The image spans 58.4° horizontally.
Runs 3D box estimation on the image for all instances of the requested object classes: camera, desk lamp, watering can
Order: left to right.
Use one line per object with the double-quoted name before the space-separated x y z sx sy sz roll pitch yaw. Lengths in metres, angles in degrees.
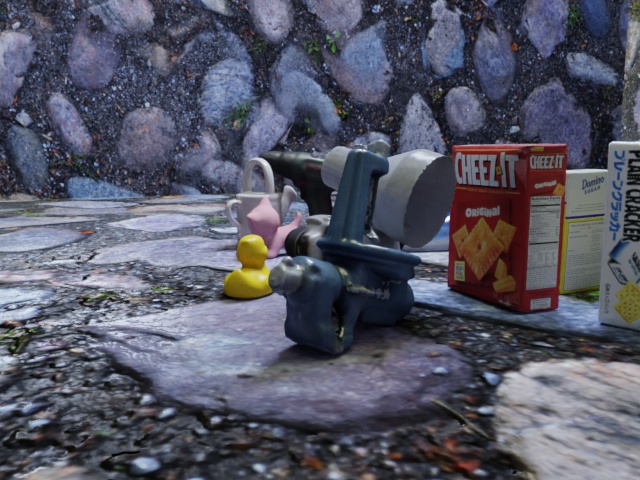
"watering can" -0.129 -0.083 1.257 0.100 0.194 0.173 4 10 27
"camera" 0.009 0.004 0.998 0.143 0.101 0.136 -7 11 -32
"desk lamp" 0.072 -0.017 0.760 0.202 0.213 0.118 7 12 39

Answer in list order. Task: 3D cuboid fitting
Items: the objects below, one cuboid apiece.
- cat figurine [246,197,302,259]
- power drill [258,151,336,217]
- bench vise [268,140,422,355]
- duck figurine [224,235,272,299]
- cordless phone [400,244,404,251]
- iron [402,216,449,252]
"cat figurine" -0.091 -0.026 1.140 0.128 0.118 0.067 -5 10 -26
"power drill" -0.025 -0.089 1.246 0.229 0.208 0.076 1 9 12
"bench vise" 0.039 0.002 0.619 0.121 0.220 0.208 3 10 25
"duck figurine" -0.104 0.036 0.848 0.077 0.086 0.105 2 9 17
"cordless phone" 0.094 -0.054 1.087 0.148 0.185 0.094 -4 9 -17
"iron" 0.206 -0.052 1.207 0.258 0.141 0.118 -3 9 -12
